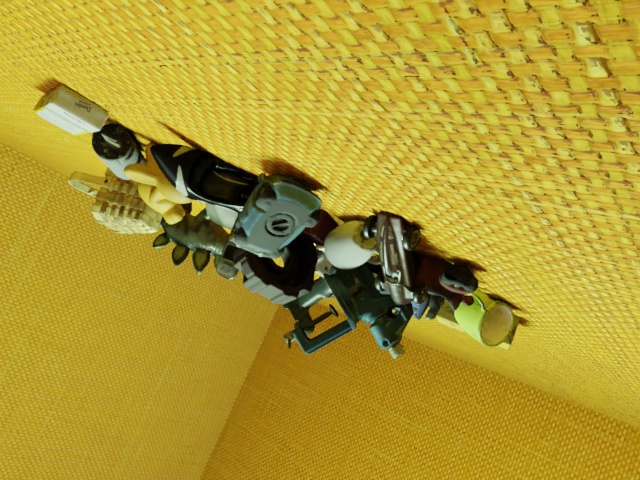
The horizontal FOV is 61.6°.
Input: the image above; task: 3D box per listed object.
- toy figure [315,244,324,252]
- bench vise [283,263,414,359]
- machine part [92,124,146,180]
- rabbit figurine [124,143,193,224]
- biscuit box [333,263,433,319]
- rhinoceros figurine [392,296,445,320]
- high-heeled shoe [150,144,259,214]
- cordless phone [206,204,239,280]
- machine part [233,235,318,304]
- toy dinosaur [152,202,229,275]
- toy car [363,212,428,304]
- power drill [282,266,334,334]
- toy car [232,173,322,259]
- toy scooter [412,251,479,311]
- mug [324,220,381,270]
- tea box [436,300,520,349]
[{"bbox_3d":[-0.001,-0.005,1.115,0.155,0.064,0.057,20,133,35],"label":"toy figure"},{"bbox_3d":[0.049,0.152,1.025,0.223,0.241,0.129,61,179,3],"label":"bench vise"},{"bbox_3d":[-0.415,-0.179,1.116,0.079,0.079,0.243,25,171,-5],"label":"machine part"},{"bbox_3d":[-0.305,-0.120,1.091,0.162,0.122,0.173,48,163,-28],"label":"rabbit figurine"},{"bbox_3d":[0.130,0.084,1.091,0.203,0.059,0.063,25,-153,17],"label":"biscuit box"},{"bbox_3d":[0.176,0.108,1.148,0.191,0.112,0.073,7,-167,20],"label":"rhinoceros figurine"},{"bbox_3d":[-0.165,-0.099,0.939,0.145,0.086,0.248,12,171,46],"label":"high-heeled shoe"},{"bbox_3d":[-0.191,-0.019,1.116,0.147,0.184,0.088,20,174,20],"label":"cordless phone"},{"bbox_3d":[-0.084,0.036,1.031,0.179,0.179,0.056,30,137,-29],"label":"machine part"},{"bbox_3d":[-0.302,-0.014,1.383,0.472,0.198,0.105,21,173,29],"label":"toy dinosaur"},{"bbox_3d":[0.124,0.036,0.882,0.089,0.053,0.201,21,147,33],"label":"toy car"},{"bbox_3d":[0.016,0.135,1.266,0.086,0.207,0.232,1,-131,-50],"label":"power drill"},{"bbox_3d":[-0.074,-0.050,0.882,0.109,0.161,0.103,23,-144,-27],"label":"toy car"},{"bbox_3d":[0.212,0.078,0.980,0.184,0.075,0.135,11,159,42],"label":"toy scooter"},{"bbox_3d":[0.071,0.012,0.957,0.109,0.081,0.107,32,160,-8],"label":"mug"},{"bbox_3d":[0.355,0.180,1.211,0.170,0.068,0.098,19,169,23],"label":"tea box"}]
